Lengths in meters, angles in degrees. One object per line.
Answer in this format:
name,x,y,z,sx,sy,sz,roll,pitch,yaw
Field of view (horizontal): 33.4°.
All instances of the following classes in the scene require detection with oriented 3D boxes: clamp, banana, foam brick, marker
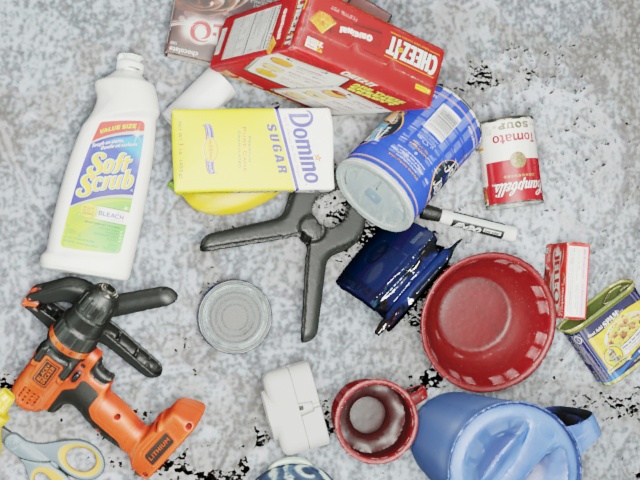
clamp,-0.008,0.001,1.207,0.209,0.036,0.164,-41,89,-17
banana,-0.072,-0.076,1.218,0.197,0.037,0.069,-25,91,-7
clamp,-0.237,0.077,1.170,0.171,0.039,0.120,22,115,-6
foam brick,0.042,-0.239,1.218,0.053,0.078,0.051,29,84,-7
marker,0.172,-0.021,1.254,0.121,0.020,0.020,14,86,-6

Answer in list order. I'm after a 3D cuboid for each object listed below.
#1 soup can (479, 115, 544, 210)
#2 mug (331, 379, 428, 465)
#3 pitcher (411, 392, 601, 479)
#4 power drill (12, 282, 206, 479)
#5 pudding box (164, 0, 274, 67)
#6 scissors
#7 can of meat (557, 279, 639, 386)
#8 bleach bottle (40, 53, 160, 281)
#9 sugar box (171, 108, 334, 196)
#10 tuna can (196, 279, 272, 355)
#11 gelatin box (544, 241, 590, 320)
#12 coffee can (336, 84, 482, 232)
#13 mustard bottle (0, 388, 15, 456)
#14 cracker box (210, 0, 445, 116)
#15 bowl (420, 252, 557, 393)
soup can,0.220,-0.089,1.239,0.068,0.068,0.102,-6,87,-7
mug,0.067,0.194,1.201,0.117,0.081,0.093,-29,91,-7
pitcher,0.182,0.222,1.133,0.149,0.243,0.145,20,85,-6
power drill,-0.219,0.155,1.151,0.187,0.057,0.185,39,116,-4
pudding box,-0.115,-0.242,1.218,0.113,0.039,0.090,11,86,-7
scissors,-0.320,0.218,1.187,0.096,0.016,0.202,-37,93,-8
can of meat,0.346,0.109,1.252,0.102,0.057,0.084,-36,94,-7
bleach bottle,-0.239,-0.085,1.186,0.102,0.068,0.251,10,85,-11
sugar box,-0.074,-0.097,1.173,0.176,0.048,0.093,-2,89,-7
tuna can,-0.097,0.087,1.210,0.086,0.034,0.086,0,88,-7
gelatin box,0.284,0.047,1.238,0.030,0.073,0.089,4,87,-7
coffee can,0.100,-0.093,1.188,0.103,0.103,0.140,44,66,-4
mustard bottle,-0.401,0.231,1.144,0.191,0.058,0.096,-44,89,0
cracker box,0.003,-0.191,1.122,0.164,0.214,0.072,19,84,-27
bowl,0.186,0.090,1.226,0.162,0.055,0.162,-1,97,-10
